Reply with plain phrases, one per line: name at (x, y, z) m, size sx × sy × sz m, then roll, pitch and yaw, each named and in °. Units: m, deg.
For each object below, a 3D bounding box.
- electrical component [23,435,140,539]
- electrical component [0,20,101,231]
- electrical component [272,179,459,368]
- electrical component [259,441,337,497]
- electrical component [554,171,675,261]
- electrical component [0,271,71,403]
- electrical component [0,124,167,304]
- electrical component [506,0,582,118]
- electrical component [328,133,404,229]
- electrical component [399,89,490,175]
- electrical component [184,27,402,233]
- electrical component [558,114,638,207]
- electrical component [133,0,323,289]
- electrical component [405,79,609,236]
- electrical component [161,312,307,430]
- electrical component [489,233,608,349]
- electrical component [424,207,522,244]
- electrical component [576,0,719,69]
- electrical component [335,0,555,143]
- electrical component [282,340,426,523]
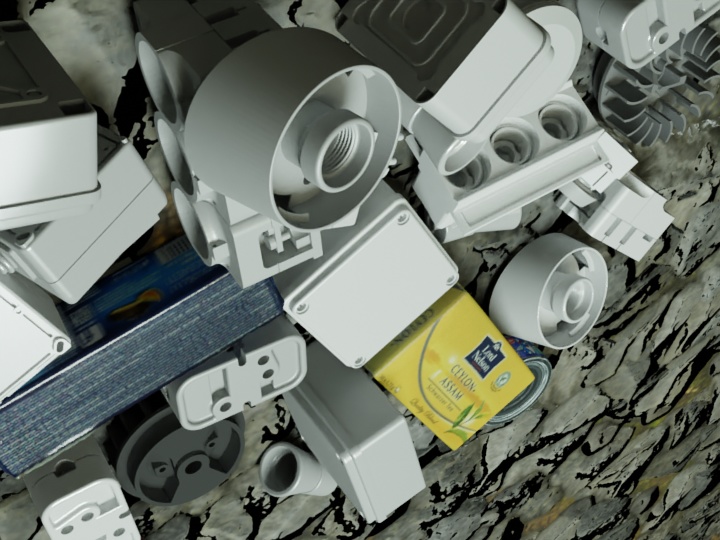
electrical component at (-0.196, 0.159, 0.748) m, size 0.054 × 0.059 × 0.095 m, roll -26°, pitch 139°, yaw -18°
electrical component at (-0.191, -0.067, 0.501) m, size 0.109 × 0.108 × 0.056 m, roll -14°, pitch 132°, yaw -29°
electrical component at (0.000, 0.000, 0.759) m, size 0.109 × 0.056 × 0.108 m, roll -42°, pitch 141°, yaw 1°
electrical component at (-0.047, 0.168, 0.893) m, size 0.044 × 0.044 × 0.065 m, roll -51°, pitch 145°, yaw 12°
electrical component at (0.214, -0.053, 0.888) m, size 0.089 × 0.050 × 0.055 m, roll 20°, pitch 112°, yaw -47°
electrical component at (-0.221, 0.020, 0.601) m, size 0.062 × 0.061 × 0.096 m, roll -40°, pitch 133°, yaw -1°
electrical component at (-0.161, -0.028, 0.578) m, size 0.096 × 0.062 × 0.061 m, roll -51°, pitch 144°, yaw -20°
electrical component at (0.102, -0.146, 0.709) m, size 0.080 × 0.051 × 0.080 m, roll -22°, pitch 138°, yaw -22°
electrical component at (-0.005, -0.075, 0.692) m, size 0.076 × 0.047 × 0.083 m, roll -10°, pitch 132°, yaw -33°
electrical component at (0.047, -0.099, 0.697) m, size 0.044 × 0.065 × 0.044 m, roll -36°, pitch 159°, yaw -16°
electrical component at (-0.029, -0.069, 0.538) m, size 0.099 × 0.064 × 0.099 m, roll -33°, pitch 142°, yaw -31°
electrical component at (0.177, -0.082, 0.828) m, size 0.048 × 0.066 × 0.055 m, roll 39°, pitch 110°, yaw -16°
electrical component at (-0.075, -0.074, 0.602) m, size 0.062 × 0.089 × 0.150 m, roll -25°, pitch 139°, yaw -19°
electrical component at (0.101, -0.079, 0.756) m, size 0.121 × 0.078 × 0.063 m, roll -27°, pitch 168°, yaw -17°
electrical component at (-0.092, 0.059, 0.737) m, size 0.095 × 0.059 × 0.053 m, roll -22°, pitch 138°, yaw -22°
electrical component at (0.161, 0.018, 0.914) m, size 0.099 × 0.064 × 0.099 m, roll -17°, pitch 118°, yaw -36°
electrical component at (0.081, -0.044, 0.798) m, size 0.065 × 0.044 × 0.044 m, roll -17°, pitch 136°, yaw -20°
electrical component at (0.199, -0.192, 0.738) m, size 0.095 × 0.059 × 0.053 m, roll -37°, pitch 141°, yaw -5°
electrical component at (0.049, -0.135, 0.627) m, size 0.078 × 0.113 × 0.057 m, roll -50°, pitch 137°, yaw 11°
electrical component at (-0.007, 0.122, 0.828) m, size 0.056 × 0.108 × 0.108 m, roll -33°, pitch 141°, yaw -14°
